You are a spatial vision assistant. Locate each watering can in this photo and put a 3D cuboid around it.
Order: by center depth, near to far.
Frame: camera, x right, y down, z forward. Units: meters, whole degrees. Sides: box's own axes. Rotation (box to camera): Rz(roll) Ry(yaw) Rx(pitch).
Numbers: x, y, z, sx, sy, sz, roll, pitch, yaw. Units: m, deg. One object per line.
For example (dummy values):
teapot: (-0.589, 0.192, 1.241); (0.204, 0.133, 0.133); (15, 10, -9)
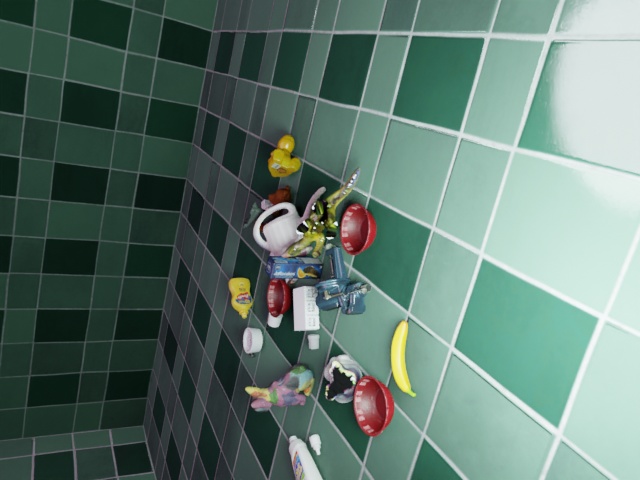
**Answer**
watering can: (-0.095, -0.043, 1.914); (0.345, 0.104, 0.225); (-25, 84, 23)

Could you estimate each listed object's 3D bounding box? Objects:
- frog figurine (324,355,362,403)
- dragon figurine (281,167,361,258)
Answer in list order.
frog figurine: (0.072, 0.426, 1.601); (0.158, 0.122, 0.138); (44, -143, -82)
dragon figurine: (0.005, -0.087, 1.733); (0.408, 0.121, 0.245); (-52, 12, 8)
